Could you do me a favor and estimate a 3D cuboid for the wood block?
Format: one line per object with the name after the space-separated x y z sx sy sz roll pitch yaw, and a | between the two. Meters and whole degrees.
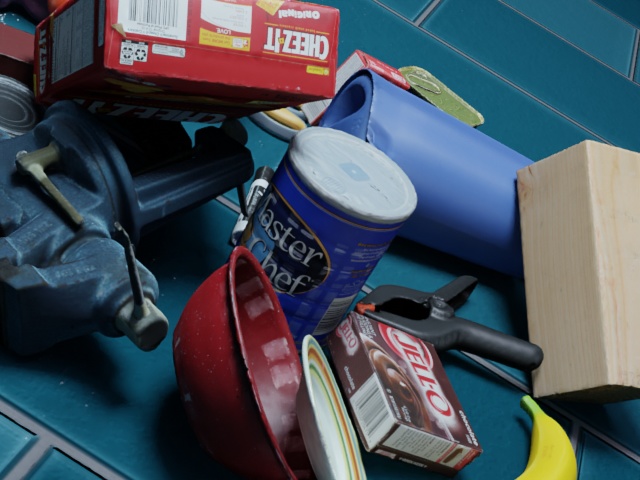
0.238 0.032 0.919 0.090 0.091 0.206 9 70 -31 | wood block

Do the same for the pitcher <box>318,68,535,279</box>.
0.111 -0.057 1.010 0.242 0.145 0.149 23 56 -20 | pitcher

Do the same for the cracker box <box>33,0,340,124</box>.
-0.106 -0.131 0.781 0.164 0.072 0.214 4 -1 -27 | cracker box

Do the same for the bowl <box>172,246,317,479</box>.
-0.051 0.088 0.674 0.055 0.162 0.162 -17 37 7 | bowl

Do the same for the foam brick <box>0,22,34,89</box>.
-0.253 -0.140 0.881 0.078 0.053 0.051 19 33 -19 | foam brick

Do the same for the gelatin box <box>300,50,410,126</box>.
0.036 -0.144 1.081 0.073 0.089 0.030 17 38 -49 | gelatin box

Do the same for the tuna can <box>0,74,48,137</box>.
-0.247 -0.092 0.827 0.086 0.034 0.086 27 30 -17 | tuna can

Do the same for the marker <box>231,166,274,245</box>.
-0.056 -0.031 0.924 0.020 0.020 0.121 26 31 -8 | marker

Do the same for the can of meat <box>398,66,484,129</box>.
0.108 -0.120 1.128 0.102 0.084 0.057 43 33 19 | can of meat

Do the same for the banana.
0.146 0.179 0.780 0.070 0.037 0.197 24 26 21 | banana

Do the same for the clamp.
0.095 0.062 0.901 0.171 0.039 0.120 11 22 -26 | clamp

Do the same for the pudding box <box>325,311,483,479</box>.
0.060 0.112 0.783 0.089 0.039 0.113 23 31 -34 | pudding box

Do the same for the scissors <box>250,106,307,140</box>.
-0.087 -0.166 1.096 0.202 0.016 0.096 38 30 12 | scissors

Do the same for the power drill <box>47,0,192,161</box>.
-0.118 -0.172 0.936 0.187 0.057 0.184 -35 94 -28 | power drill

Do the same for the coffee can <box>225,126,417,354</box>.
-0.005 0.001 0.802 0.102 0.140 0.103 22 32 -15 | coffee can
